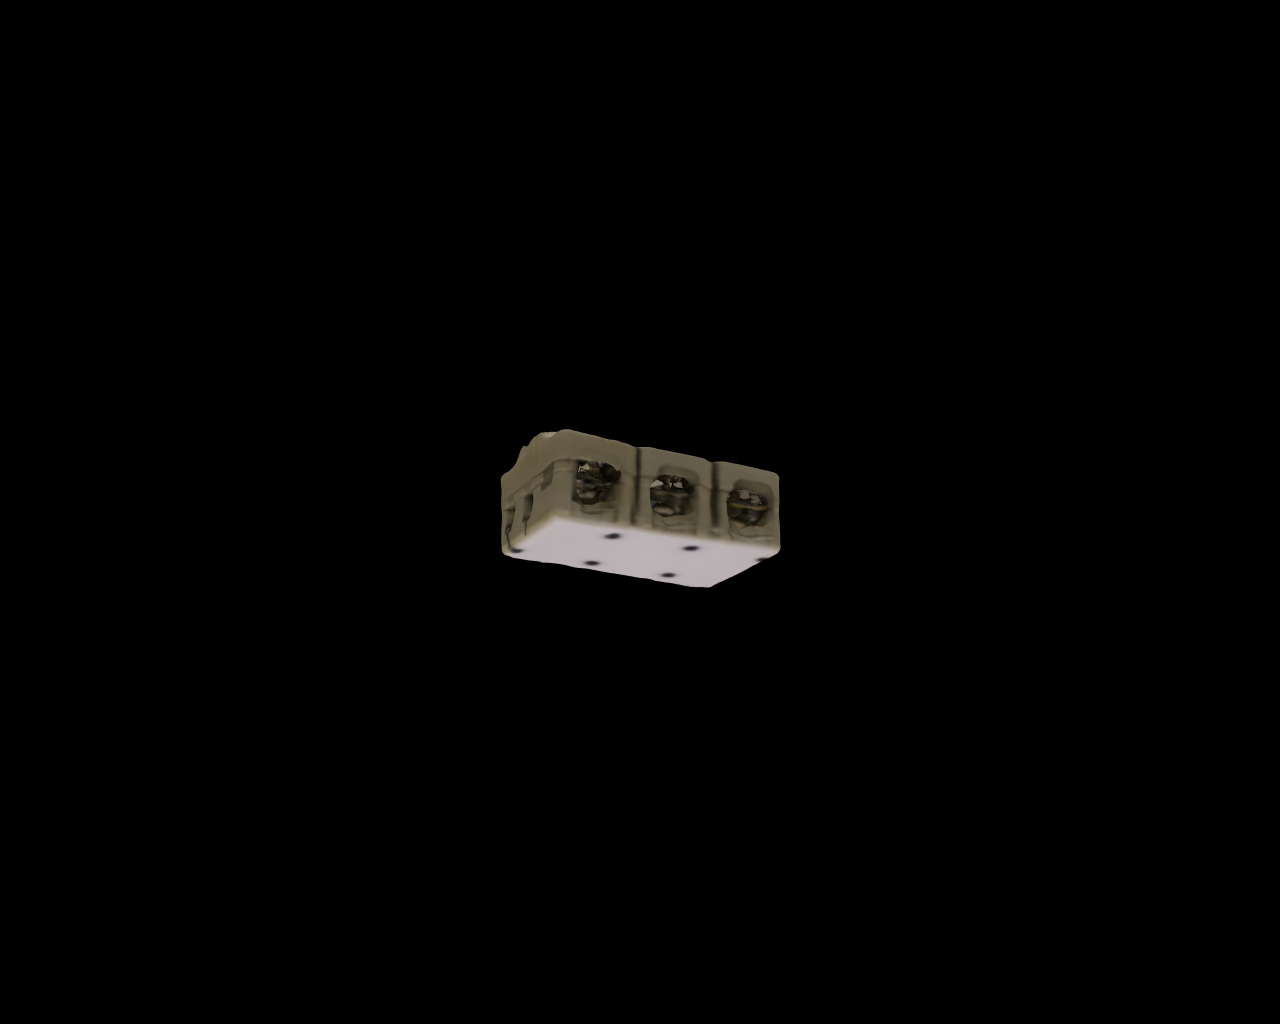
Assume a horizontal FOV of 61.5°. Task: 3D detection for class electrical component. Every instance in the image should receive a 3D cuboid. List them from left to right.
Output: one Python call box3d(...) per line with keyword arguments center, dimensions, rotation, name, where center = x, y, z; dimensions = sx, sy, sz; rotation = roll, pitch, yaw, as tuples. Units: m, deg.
box3d(center=(0.001, -0.003, 0.650), dimensions=(0.150, 0.062, 0.089), rotation=(11, -23, -27), name="electrical component")
